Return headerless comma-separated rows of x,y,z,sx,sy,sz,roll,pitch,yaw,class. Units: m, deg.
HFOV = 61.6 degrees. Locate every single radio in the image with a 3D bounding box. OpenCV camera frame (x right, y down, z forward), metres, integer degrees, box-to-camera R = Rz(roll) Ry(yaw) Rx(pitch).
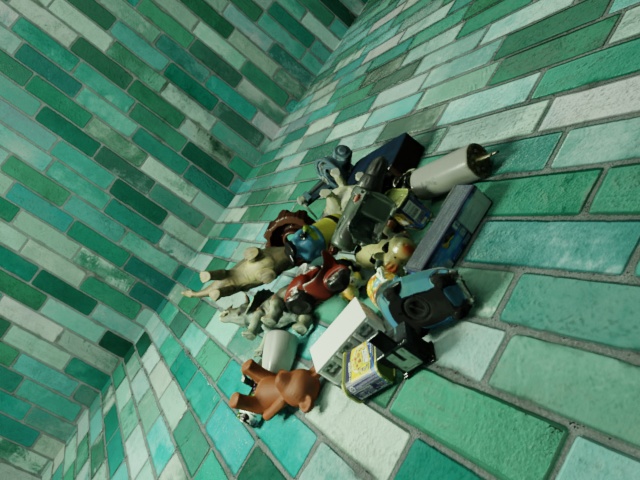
0.169,-0.188,1.466,0.230,0.073,0.131,-26,35,55,radio

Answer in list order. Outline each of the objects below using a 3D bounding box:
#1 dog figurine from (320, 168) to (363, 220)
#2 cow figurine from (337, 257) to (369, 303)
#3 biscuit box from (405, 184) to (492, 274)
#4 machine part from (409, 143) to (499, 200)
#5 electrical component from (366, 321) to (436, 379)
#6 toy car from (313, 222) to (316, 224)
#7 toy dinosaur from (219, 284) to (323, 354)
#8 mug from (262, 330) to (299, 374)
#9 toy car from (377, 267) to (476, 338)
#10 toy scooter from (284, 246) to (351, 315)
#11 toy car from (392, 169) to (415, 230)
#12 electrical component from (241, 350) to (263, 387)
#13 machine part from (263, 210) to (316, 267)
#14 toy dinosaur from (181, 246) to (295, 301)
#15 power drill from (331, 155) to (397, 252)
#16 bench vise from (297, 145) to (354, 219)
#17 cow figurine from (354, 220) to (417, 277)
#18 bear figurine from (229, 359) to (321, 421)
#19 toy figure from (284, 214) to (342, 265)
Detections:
0.085,-0.085,1.458,0.121,0.173,0.190,-53,-23,-24,dog figurine
0.063,0.090,1.254,0.098,0.068,0.167,-50,21,-9,cow figurine
0.244,-0.009,1.023,0.202,0.059,0.063,-56,22,-8,biscuit box
0.275,-0.142,1.147,0.243,0.079,0.079,-21,38,54,machine part
0.127,0.176,0.895,0.075,0.119,0.048,-45,22,28,electrical component
0.049,-0.022,1.373,0.202,0.053,0.089,-7,40,20,toy car
-0.099,0.177,1.404,0.405,0.131,0.192,-28,32,37,toy dinosaur
-0.107,0.283,1.290,0.109,0.080,0.107,-35,33,43,mug
0.187,0.092,0.931,0.162,0.109,0.103,-29,12,31,toy car
-0.003,0.083,1.201,0.184,0.075,0.135,-31,34,31,toy scooter
0.182,-0.088,1.298,0.201,0.056,0.073,-56,14,-11,toy car
-0.159,0.333,1.366,0.102,0.045,0.078,-54,19,-1,electrical component
-0.074,-0.006,1.562,0.179,0.179,0.056,-41,20,30,machine part
-0.154,0.071,1.453,0.472,0.105,0.198,-19,-4,8,toy dinosaur
0.100,-0.075,1.151,0.232,0.086,0.207,-63,15,7,power drill
0.019,-0.171,1.604,0.240,0.129,0.223,-43,-7,-23,bench vise
0.139,0.027,1.161,0.195,0.085,0.127,-18,42,63,cow figurine
-0.088,0.312,1.137,0.196,0.132,0.120,-36,29,53,bear figurine
-0.002,-0.006,1.267,0.180,0.089,0.082,-20,-13,-25,toy figure
